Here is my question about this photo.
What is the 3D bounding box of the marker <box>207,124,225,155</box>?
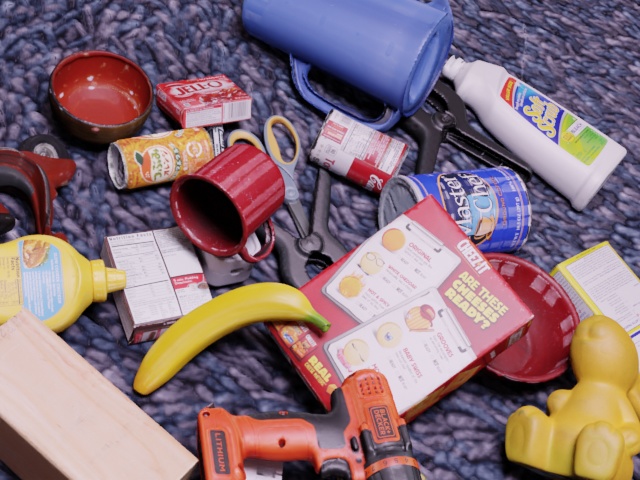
[{"bbox_3d":[-0.114,-0.085,1.197,0.020,0.020,0.121,4,54,-18],"label":"marker"}]

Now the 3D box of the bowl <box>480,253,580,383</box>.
[{"bbox_3d":[0.199,0.094,1.157,0.162,0.055,0.162,10,53,-13],"label":"bowl"}]

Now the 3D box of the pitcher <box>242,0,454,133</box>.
[{"bbox_3d":[0.026,-0.245,1.288,0.243,0.145,0.149,26,46,16],"label":"pitcher"}]

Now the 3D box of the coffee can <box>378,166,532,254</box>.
[{"bbox_3d":[0.150,-0.027,1.197,0.140,0.103,0.103,-7,58,-24],"label":"coffee can"}]

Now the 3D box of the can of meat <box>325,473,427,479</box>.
[{"bbox_3d":[0.046,0.251,0.988,0.102,0.058,0.084,20,48,-6],"label":"can of meat"}]

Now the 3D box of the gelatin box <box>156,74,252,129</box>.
[{"bbox_3d":[-0.133,-0.159,1.220,0.089,0.030,0.073,-13,36,-28],"label":"gelatin box"}]

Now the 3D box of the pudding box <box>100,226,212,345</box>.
[{"bbox_3d":[-0.163,0.043,1.075,0.089,0.039,0.113,-10,57,-24],"label":"pudding box"}]

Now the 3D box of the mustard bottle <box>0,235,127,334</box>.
[{"bbox_3d":[-0.279,0.044,1.005,0.191,0.058,0.096,-4,72,-16],"label":"mustard bottle"}]

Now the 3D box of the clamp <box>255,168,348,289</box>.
[{"bbox_3d":[-0.008,0.001,1.152,0.120,0.039,0.171,-31,77,-15],"label":"clamp"}]

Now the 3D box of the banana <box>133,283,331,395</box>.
[{"bbox_3d":[-0.092,0.085,1.020,0.198,0.037,0.069,-21,54,4],"label":"banana"}]

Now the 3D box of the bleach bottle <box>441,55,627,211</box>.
[{"bbox_3d":[0.258,-0.148,1.352,0.251,0.068,0.102,38,52,12],"label":"bleach bottle"}]

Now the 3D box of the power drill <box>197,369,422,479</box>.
[{"bbox_3d":[-0.007,0.200,0.916,0.187,0.057,0.184,-4,46,-13],"label":"power drill"}]

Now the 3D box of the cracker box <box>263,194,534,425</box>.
[{"bbox_3d":[0.076,0.085,1.057,0.213,0.072,0.164,-36,71,-7],"label":"cracker box"}]

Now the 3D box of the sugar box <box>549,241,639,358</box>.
[{"bbox_3d":[0.345,0.091,1.219,0.093,0.048,0.176,-22,69,-32],"label":"sugar box"}]

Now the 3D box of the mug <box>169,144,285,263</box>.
[{"bbox_3d":[-0.081,-0.033,1.057,0.081,0.093,0.117,-44,109,-43],"label":"mug"}]

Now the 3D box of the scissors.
[{"bbox_3d":[-0.053,-0.056,1.201,0.096,0.016,0.202,0,61,-13],"label":"scissors"}]

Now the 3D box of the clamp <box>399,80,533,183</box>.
[{"bbox_3d":[0.144,-0.132,1.313,0.164,0.036,0.210,-18,61,-28],"label":"clamp"}]

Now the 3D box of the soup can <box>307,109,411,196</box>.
[{"bbox_3d":[0.045,-0.101,1.235,0.102,0.069,0.068,27,51,1],"label":"soup can"}]

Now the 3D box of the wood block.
[{"bbox_3d":[-0.218,0.170,0.928,0.206,0.091,0.090,39,53,10],"label":"wood block"}]
